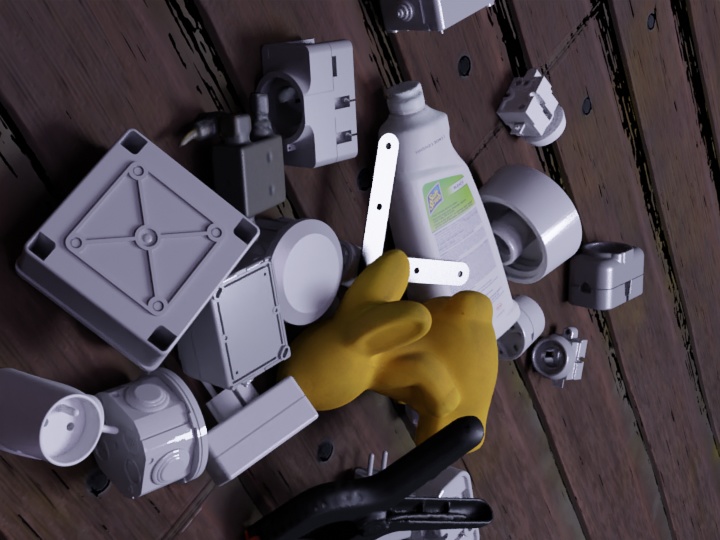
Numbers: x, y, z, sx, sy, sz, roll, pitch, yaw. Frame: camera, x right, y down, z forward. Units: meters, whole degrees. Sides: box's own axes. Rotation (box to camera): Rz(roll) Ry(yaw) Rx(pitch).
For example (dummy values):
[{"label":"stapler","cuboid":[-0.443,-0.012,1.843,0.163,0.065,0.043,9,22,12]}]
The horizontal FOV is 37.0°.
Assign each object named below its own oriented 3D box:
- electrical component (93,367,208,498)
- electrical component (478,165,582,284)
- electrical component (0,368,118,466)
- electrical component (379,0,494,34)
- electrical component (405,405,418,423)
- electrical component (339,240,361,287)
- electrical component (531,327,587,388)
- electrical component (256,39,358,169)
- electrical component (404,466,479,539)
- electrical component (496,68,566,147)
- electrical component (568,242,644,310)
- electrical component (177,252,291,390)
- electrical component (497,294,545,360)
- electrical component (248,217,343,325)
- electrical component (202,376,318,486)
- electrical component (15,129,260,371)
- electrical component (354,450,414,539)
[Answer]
[{"label":"electrical component","cuboid":[-0.142,0.109,0.721,0.051,0.080,0.080,-17,112,-41]},{"label":"electrical component","cuboid":[0.145,-0.037,1.007,0.060,0.108,0.108,-40,127,-29]},{"label":"electrical component","cuboid":[-0.187,0.093,0.666,0.079,0.077,0.044,22,82,-50]},{"label":"electrical component","cuboid":[0.058,-0.235,0.887,0.096,0.062,0.061,-37,125,-39]},{"label":"electrical component","cuboid":[0.060,0.108,0.986,0.043,0.043,0.062,-30,119,-42]},{"label":"electrical component","cuboid":[0.000,0.000,0.893,0.065,0.044,0.044,23,81,-45]},{"label":"electrical component","cuboid":[0.216,0.094,1.166,0.055,0.048,0.066,5,95,-57]},{"label":"electrical component","cuboid":[-0.040,-0.125,0.807,0.056,0.050,0.089,-21,114,-46]},{"label":"electrical component","cuboid":[0.070,0.229,1.014,0.054,0.059,0.095,-34,123,-40]},{"label":"electrical component","cuboid":[0.170,-0.154,1.053,0.055,0.048,0.066,43,66,-37]},{"label":"electrical component","cuboid":[0.277,0.003,1.209,0.095,0.054,0.059,-18,112,-46]},{"label":"electrical component","cuboid":[-0.096,0.039,0.772,0.062,0.061,0.096,-29,120,-42]},{"label":"electrical component","cuboid":[0.152,0.056,1.075,0.047,0.055,0.055,-31,121,-46]},{"label":"electrical component","cuboid":[-0.055,-0.001,0.819,0.080,0.051,0.080,-15,110,-47]},{"label":"electrical component","cuboid":[-0.090,0.105,0.802,0.083,0.047,0.075,-33,86,-25]},{"label":"electrical component","cuboid":[-0.139,-0.012,0.676,0.109,0.056,0.108,39,64,-8]},{"label":"electrical component","cuboid":[0.012,0.198,0.948,0.066,0.047,0.076,1,98,-50]}]
